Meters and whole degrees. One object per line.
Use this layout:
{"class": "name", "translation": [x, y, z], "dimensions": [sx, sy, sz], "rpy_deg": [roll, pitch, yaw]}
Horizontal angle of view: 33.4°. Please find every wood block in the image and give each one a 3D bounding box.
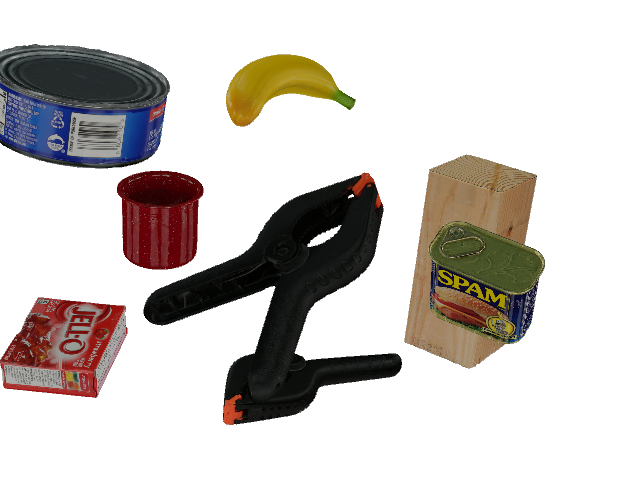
{"class": "wood block", "translation": [0.164, 0.022, 1.177], "dimensions": [0.090, 0.206, 0.090], "rpy_deg": [20, 26, 31]}

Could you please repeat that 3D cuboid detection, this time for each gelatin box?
{"class": "gelatin box", "translation": [-0.196, 0.081, 0.825], "dimensions": [0.073, 0.030, 0.089], "rpy_deg": [5, 31, 5]}

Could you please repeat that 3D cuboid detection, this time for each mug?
{"class": "mug", "translation": [-0.181, -0.026, 1.174], "dimensions": [0.093, 0.081, 0.117], "rpy_deg": [-11, 31, -28]}

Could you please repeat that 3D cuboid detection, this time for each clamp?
{"class": "clamp", "translation": [-0.017, 0.026, 0.673], "dimensions": [0.120, 0.171, 0.039], "rpy_deg": [43, -15, 36]}
{"class": "clamp", "translation": [-0.022, 0.138, 1.111], "dimensions": [0.165, 0.036, 0.209], "rpy_deg": [18, 28, 23]}

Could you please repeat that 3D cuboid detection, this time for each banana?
{"class": "banana", "translation": [-0.037, -0.142, 0.981], "dimensions": [0.070, 0.037, 0.197], "rpy_deg": [37, 29, 20]}

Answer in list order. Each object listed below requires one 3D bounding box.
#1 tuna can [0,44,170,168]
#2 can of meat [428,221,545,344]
{"class": "tuna can", "translation": [-0.118, -0.066, 0.522], "dimensions": [0.086, 0.034, 0.086], "rpy_deg": [10, 24, -5]}
{"class": "can of meat", "translation": [0.150, 0.041, 0.984], "dimensions": [0.102, 0.084, 0.057], "rpy_deg": [23, 54, 22]}
